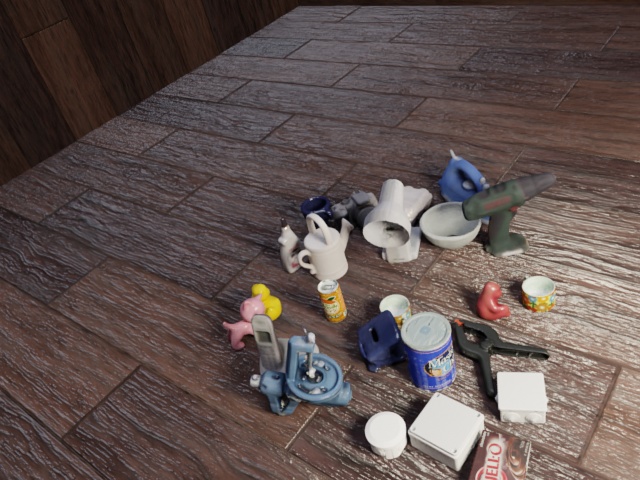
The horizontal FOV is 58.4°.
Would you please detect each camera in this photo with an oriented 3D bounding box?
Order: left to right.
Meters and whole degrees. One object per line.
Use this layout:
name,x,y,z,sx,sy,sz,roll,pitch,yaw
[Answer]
camera,0.119,-0.075,1.685,0.143,0.101,0.136,-22,37,-8

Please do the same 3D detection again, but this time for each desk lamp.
desk lamp,0.194,-0.039,1.519,0.117,0.214,0.203,-1,39,19

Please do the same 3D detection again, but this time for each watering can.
watering can,0.013,0.005,1.545,0.100,0.194,0.173,15,47,34

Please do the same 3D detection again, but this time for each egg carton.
egg carton,0.259,-0.100,1.693,0.107,0.069,0.150,14,46,34

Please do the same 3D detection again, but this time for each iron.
iron,0.438,-0.154,1.637,0.119,0.142,0.257,-23,38,-9

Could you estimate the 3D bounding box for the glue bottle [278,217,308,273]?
glue bottle,-0.084,0.008,1.593,0.078,0.173,0.037,-38,42,-27

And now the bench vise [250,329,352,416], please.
bench vise,-0.051,0.283,1.190,0.207,0.220,0.121,-17,37,-1

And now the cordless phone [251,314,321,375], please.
cordless phone,-0.078,0.242,1.281,0.147,0.185,0.094,-2,39,18

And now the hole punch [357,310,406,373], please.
hole punch,0.136,0.228,1.300,0.101,0.091,0.108,-18,37,-2

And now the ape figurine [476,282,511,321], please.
ape figurine,0.398,0.136,1.322,0.076,0.092,0.077,-10,37,7

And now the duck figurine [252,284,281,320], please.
duck figurine,-0.148,0.157,1.499,0.077,0.086,0.104,-27,38,-15

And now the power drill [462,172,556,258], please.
power drill,0.478,-0.063,1.450,0.229,0.209,0.075,-12,37,5

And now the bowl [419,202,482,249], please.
bowl,0.358,-0.028,1.561,0.167,0.075,0.167,-10,37,8

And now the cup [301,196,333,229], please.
cup,0.005,-0.068,1.723,0.092,0.095,0.117,-38,42,-27

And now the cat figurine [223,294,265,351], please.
cat figurine,-0.185,0.196,1.435,0.128,0.118,0.067,-29,39,-17
